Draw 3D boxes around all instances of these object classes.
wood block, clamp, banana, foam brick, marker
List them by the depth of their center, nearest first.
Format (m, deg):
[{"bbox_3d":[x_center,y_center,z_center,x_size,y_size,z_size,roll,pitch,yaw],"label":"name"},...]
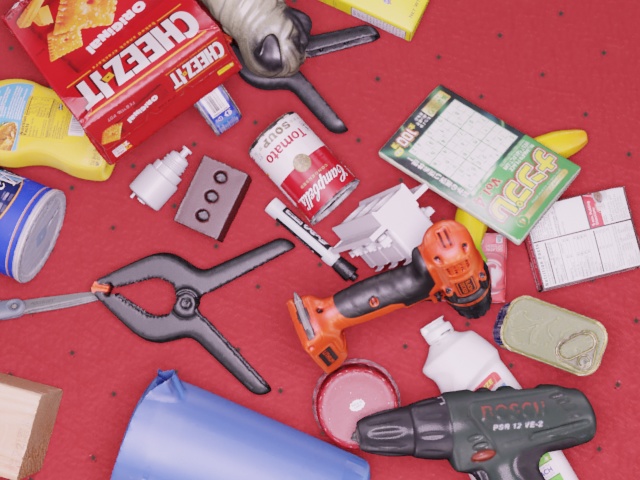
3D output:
[{"bbox_3d":[-0.381,0.171,1.088,0.206,0.091,0.090,15,86,3],"label":"wood block"},{"bbox_3d":[0.197,-0.054,1.105,0.070,0.037,0.197,34,70,22],"label":"banana"},{"bbox_3d":[-0.111,-0.043,1.116,0.053,0.051,0.078,24,86,3],"label":"foam brick"},{"bbox_3d":[-0.134,0.076,1.116,0.210,0.036,0.164,3,87,1],"label":"clamp"},{"bbox_3d":[-0.007,0.001,1.127,0.121,0.020,0.020,41,87,4],"label":"marker"},{"bbox_3d":[-0.029,-0.180,1.131,0.171,0.039,0.120,9,77,8],"label":"clamp"}]

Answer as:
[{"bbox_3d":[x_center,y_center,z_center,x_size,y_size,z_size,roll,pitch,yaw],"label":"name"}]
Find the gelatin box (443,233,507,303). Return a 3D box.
[{"bbox_3d":[0.150,0.029,1.115,0.089,0.030,0.073,2,86,2],"label":"gelatin box"}]

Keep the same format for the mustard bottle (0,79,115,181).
[{"bbox_3d":[-0.307,-0.121,1.123,0.191,0.058,0.096,8,70,2],"label":"mustard bottle"}]

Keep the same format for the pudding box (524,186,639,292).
[{"bbox_3d":[0.271,-0.001,1.111,0.113,0.039,0.090,-14,86,2],"label":"pudding box"}]

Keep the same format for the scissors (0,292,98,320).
[{"bbox_3d":[-0.336,0.059,1.129,0.201,0.016,0.096,-22,64,-16],"label":"scissors"}]

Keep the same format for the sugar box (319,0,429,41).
[{"bbox_3d":[0.036,-0.292,1.135,0.176,0.048,0.093,25,87,2],"label":"sugar box"}]

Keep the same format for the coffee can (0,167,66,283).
[{"bbox_3d":[-0.348,-0.029,1.096,0.140,0.103,0.103,22,86,3],"label":"coffee can"}]

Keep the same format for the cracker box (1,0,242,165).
[{"bbox_3d":[-0.205,-0.202,1.074,0.164,0.072,0.214,-38,55,-4],"label":"cracker box"}]

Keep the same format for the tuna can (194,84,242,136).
[{"bbox_3d":[-0.118,-0.152,1.108,0.033,0.086,0.086,-36,86,-3],"label":"tuna can"}]

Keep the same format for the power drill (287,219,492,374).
[{"bbox_3d":[0.073,0.061,1.020,0.187,0.184,0.057,-26,61,5],"label":"power drill"}]

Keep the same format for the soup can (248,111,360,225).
[{"bbox_3d":[-0.017,-0.075,1.109,0.068,0.068,0.102,-42,85,-2],"label":"soup can"}]

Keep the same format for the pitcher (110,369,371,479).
[{"bbox_3d":[-0.082,0.239,1.065,0.243,0.149,0.145,21,71,0],"label":"pitcher"}]

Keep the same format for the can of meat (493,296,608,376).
[{"bbox_3d":[0.229,0.097,1.081,0.102,0.084,0.057,20,86,3],"label":"can of meat"}]

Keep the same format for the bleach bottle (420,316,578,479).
[{"bbox_3d":[0.174,0.195,1.087,0.102,0.068,0.251,-32,83,-3],"label":"bleach bottle"}]

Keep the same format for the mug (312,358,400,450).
[{"bbox_3d":[0.047,0.175,1.080,0.117,0.081,0.093,36,87,4],"label":"mug"}]
